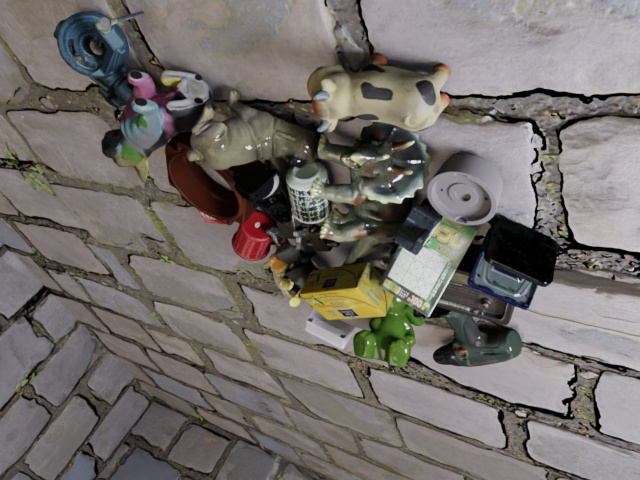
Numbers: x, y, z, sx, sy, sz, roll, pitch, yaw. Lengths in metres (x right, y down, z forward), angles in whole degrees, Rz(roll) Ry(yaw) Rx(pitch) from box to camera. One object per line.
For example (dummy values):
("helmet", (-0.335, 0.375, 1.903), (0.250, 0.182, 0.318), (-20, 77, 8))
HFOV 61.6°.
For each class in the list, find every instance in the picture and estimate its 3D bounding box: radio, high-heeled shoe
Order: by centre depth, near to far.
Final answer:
("radio", (0.251, 0.070, 0.996), (0.230, 0.073, 0.130), (15, 142, 28))
("high-heeled shoe", (-0.096, -0.065, 1.009), (0.086, 0.249, 0.145), (-11, 110, 9))

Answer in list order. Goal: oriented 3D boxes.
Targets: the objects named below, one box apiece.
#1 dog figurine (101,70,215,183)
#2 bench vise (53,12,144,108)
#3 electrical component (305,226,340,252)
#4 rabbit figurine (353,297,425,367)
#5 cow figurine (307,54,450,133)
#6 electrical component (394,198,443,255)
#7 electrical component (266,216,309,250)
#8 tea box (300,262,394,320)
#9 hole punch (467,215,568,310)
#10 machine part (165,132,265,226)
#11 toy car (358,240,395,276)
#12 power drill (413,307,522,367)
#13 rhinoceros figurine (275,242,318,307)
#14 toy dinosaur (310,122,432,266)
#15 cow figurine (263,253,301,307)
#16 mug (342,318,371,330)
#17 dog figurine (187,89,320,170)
("dog figurine", (-0.307, -0.206, 1.012), (0.219, 0.191, 0.108), (-57, 48, 50))
("bench vise", (-0.384, -0.326, 0.977), (0.223, 0.129, 0.241), (55, 156, -13))
("electrical component", (-0.002, -0.004, 1.170), (0.094, 0.021, 0.063), (-1, 134, 43))
("rabbit figurine", (0.166, 0.173, 1.157), (0.121, 0.170, 0.159), (9, -179, 36))
("cow figurine", (0.072, -0.198, 0.751), (0.195, 0.127, 0.085), (18, 142, 19))
("electrical component", (0.158, -0.016, 0.871), (0.048, 0.119, 0.074), (34, 123, 15))
("electrical component", (-0.068, -0.025, 1.156), (0.102, 0.045, 0.078), (12, 123, 35))
("tea box", (0.053, 0.105, 1.081), (0.170, 0.068, 0.098), (-15, 128, 47))
("hole punch", (0.309, 0.037, 0.862), (0.142, 0.116, 0.092), (24, 140, 12))
("machine part", (-0.222, -0.134, 1.131), (0.201, 0.087, 0.200), (30, 148, 8))
("toy car", (0.097, 0.056, 1.112), (0.056, 0.073, 0.201), (37, 148, -7))
("power drill", (0.284, 0.195, 1.129), (0.232, 0.086, 0.207), (-16, 120, 48))
("rhinoceros figurine", (-0.027, 0.076, 1.225), (0.073, 0.112, 0.190), (-20, 134, 33))
("toy dinosaur", (0.094, -0.063, 0.927), (0.192, 0.131, 0.404), (7, 151, 17))
("cow figurine", (-0.087, 0.079, 1.310), (0.098, 0.068, 0.167), (39, 160, 49))
("mug", (0.111, 0.166, 1.252), (0.107, 0.081, 0.109), (31, 144, -18))
("dog figurine", (-0.112, -0.159, 0.931), (0.191, 0.172, 0.121), (28, 159, 22))
